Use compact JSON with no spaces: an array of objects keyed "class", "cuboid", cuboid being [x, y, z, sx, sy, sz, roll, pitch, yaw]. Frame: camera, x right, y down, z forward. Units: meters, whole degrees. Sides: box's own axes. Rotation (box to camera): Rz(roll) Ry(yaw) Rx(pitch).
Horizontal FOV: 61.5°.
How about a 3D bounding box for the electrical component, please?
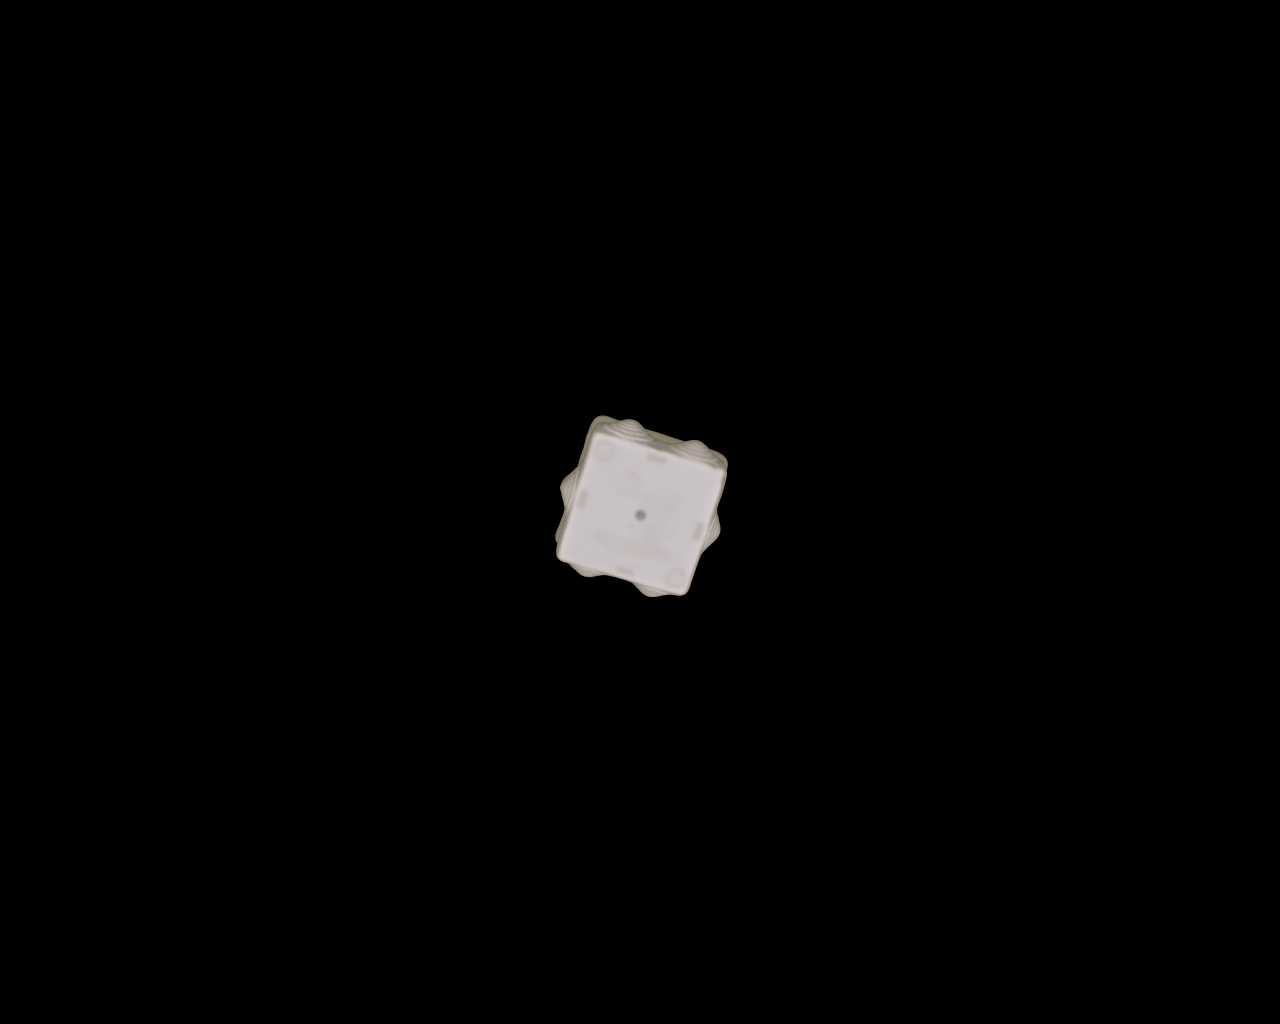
[{"class":"electrical component","cuboid":[0.001,-0.003,0.650,0.100,0.099,0.048,18,11,-4]}]
